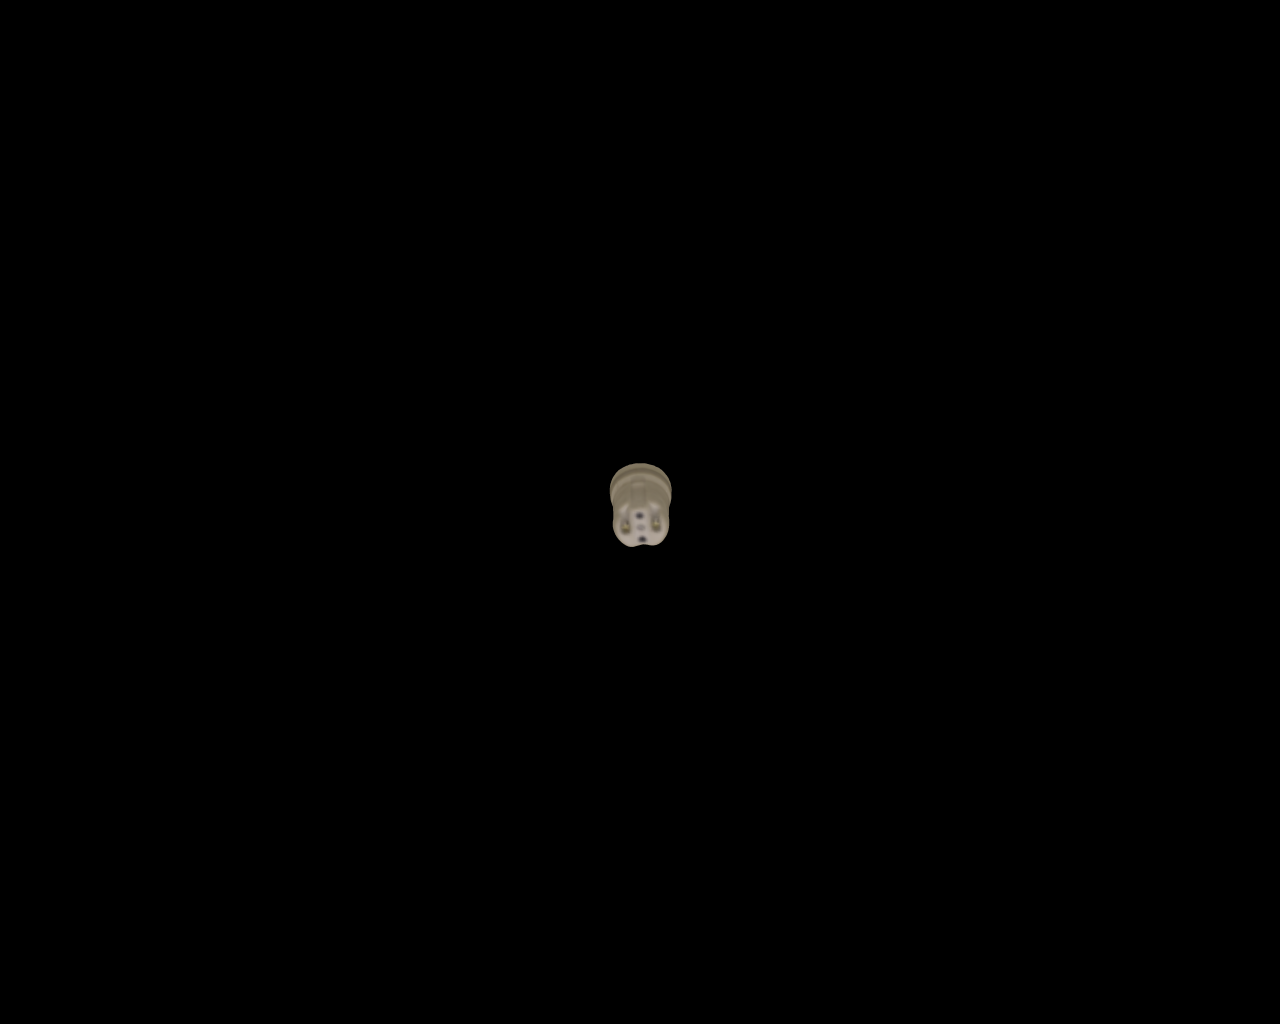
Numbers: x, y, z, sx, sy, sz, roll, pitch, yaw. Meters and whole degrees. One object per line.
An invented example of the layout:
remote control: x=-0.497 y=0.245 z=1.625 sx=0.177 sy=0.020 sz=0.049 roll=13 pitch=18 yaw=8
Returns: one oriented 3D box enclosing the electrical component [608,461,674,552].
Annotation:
electrical component: x=0.001 y=-0.003 z=0.650 sx=0.040 sy=0.040 sz=0.046 roll=0 pitch=35 yaw=0
